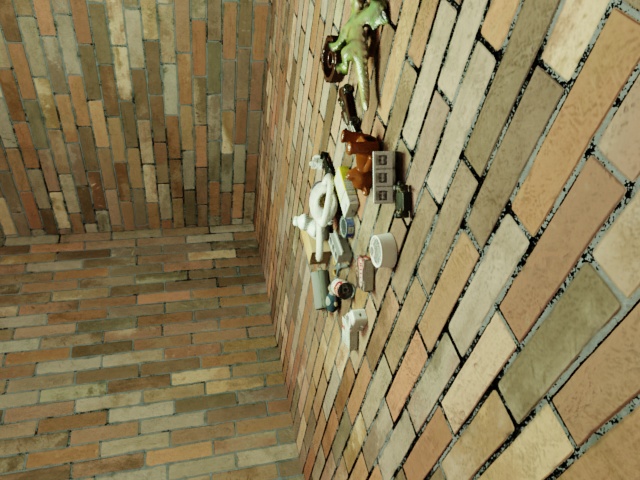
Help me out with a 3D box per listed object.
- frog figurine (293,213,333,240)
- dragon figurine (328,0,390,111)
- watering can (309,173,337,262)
[{"bbox_3d":[-0.035,-0.054,2.214,0.140,0.160,0.120,-122,31,-61],"label":"frog figurine"},{"bbox_3d":[0.137,-0.631,1.592,0.238,0.123,0.416,-49,54,58],"label":"dragon figurine"},{"bbox_3d":[0.006,-0.105,2.083,0.227,0.104,0.344,-117,35,-73],"label":"watering can"}]
